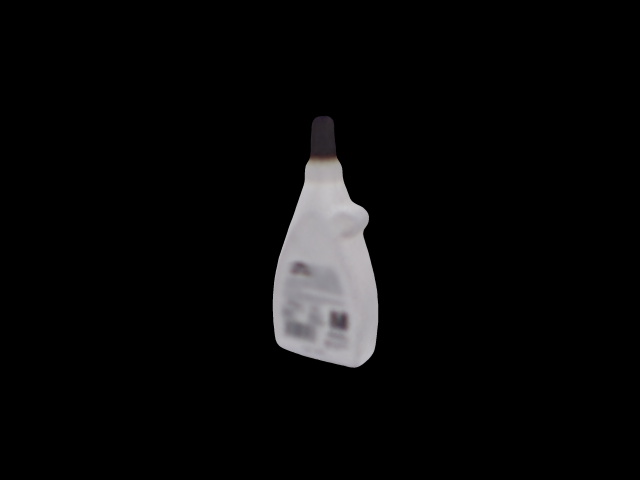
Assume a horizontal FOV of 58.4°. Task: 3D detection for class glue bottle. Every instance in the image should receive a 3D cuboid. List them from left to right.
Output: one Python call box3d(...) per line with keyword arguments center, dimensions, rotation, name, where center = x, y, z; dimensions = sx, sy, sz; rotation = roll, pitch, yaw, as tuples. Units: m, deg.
box3d(center=(0.004, 0.001, 0.400), dimensions=(0.078, 0.173, 0.037), rotation=(10, 23, 26), name="glue bottle")
